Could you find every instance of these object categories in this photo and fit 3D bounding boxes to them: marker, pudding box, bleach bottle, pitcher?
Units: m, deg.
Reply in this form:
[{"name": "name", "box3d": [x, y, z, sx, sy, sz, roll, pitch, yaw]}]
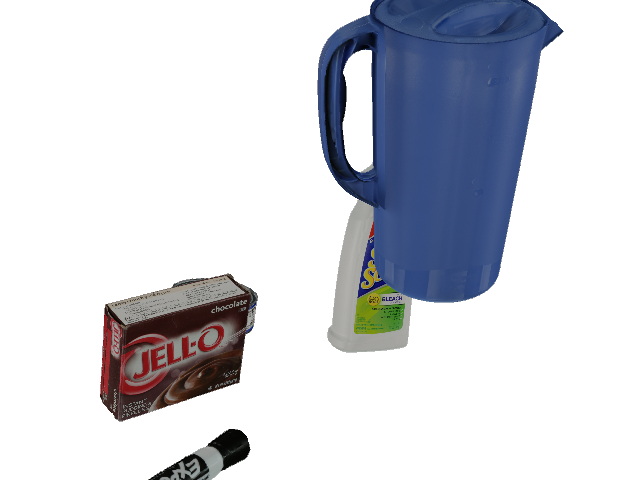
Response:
[{"name": "marker", "box3d": [-0.075, 0.125, 0.548, 0.020, 0.020, 0.120, 0, 13, 32]}, {"name": "pudding box", "box3d": [-0.113, 0.081, 0.826, 0.113, 0.090, 0.039, -16, 40, -36]}, {"name": "bleach bottle", "box3d": [0.066, 0.008, 1.305, 0.102, 0.251, 0.068, -2, 16, -18]}, {"name": "pitcher", "box3d": [0.091, -0.074, 0.853, 0.149, 0.243, 0.144, 19, 36, 26]}]

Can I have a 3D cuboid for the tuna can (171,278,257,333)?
[{"name": "tuna can", "box3d": [-0.106, 0.067, 1.055, 0.086, 0.034, 0.086, 7, 16, -2]}]
